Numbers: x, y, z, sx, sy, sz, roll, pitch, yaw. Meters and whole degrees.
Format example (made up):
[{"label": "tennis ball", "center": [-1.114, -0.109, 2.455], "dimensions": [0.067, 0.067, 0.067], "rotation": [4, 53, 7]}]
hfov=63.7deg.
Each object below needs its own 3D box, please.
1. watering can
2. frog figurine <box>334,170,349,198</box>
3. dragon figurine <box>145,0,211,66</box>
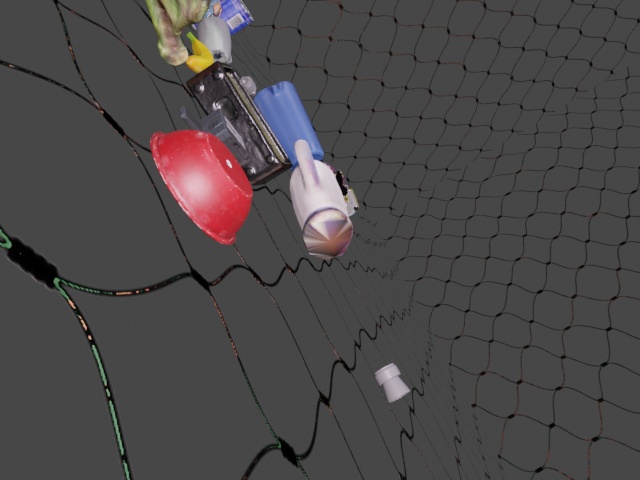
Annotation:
[{"label": "watering can", "center": [0.003, -0.055, 1.093], "dimensions": [0.340, 0.104, 0.229], "rotation": [73, 0, -55]}, {"label": "frog figurine", "center": [-0.007, -0.161, 1.514], "dimensions": [0.160, 0.123, 0.136], "rotation": [20, -6, 35]}, {"label": "dragon figurine", "center": [-0.213, -0.418, 0.735], "dimensions": [0.245, 0.123, 0.402], "rotation": [54, -30, 15]}]
